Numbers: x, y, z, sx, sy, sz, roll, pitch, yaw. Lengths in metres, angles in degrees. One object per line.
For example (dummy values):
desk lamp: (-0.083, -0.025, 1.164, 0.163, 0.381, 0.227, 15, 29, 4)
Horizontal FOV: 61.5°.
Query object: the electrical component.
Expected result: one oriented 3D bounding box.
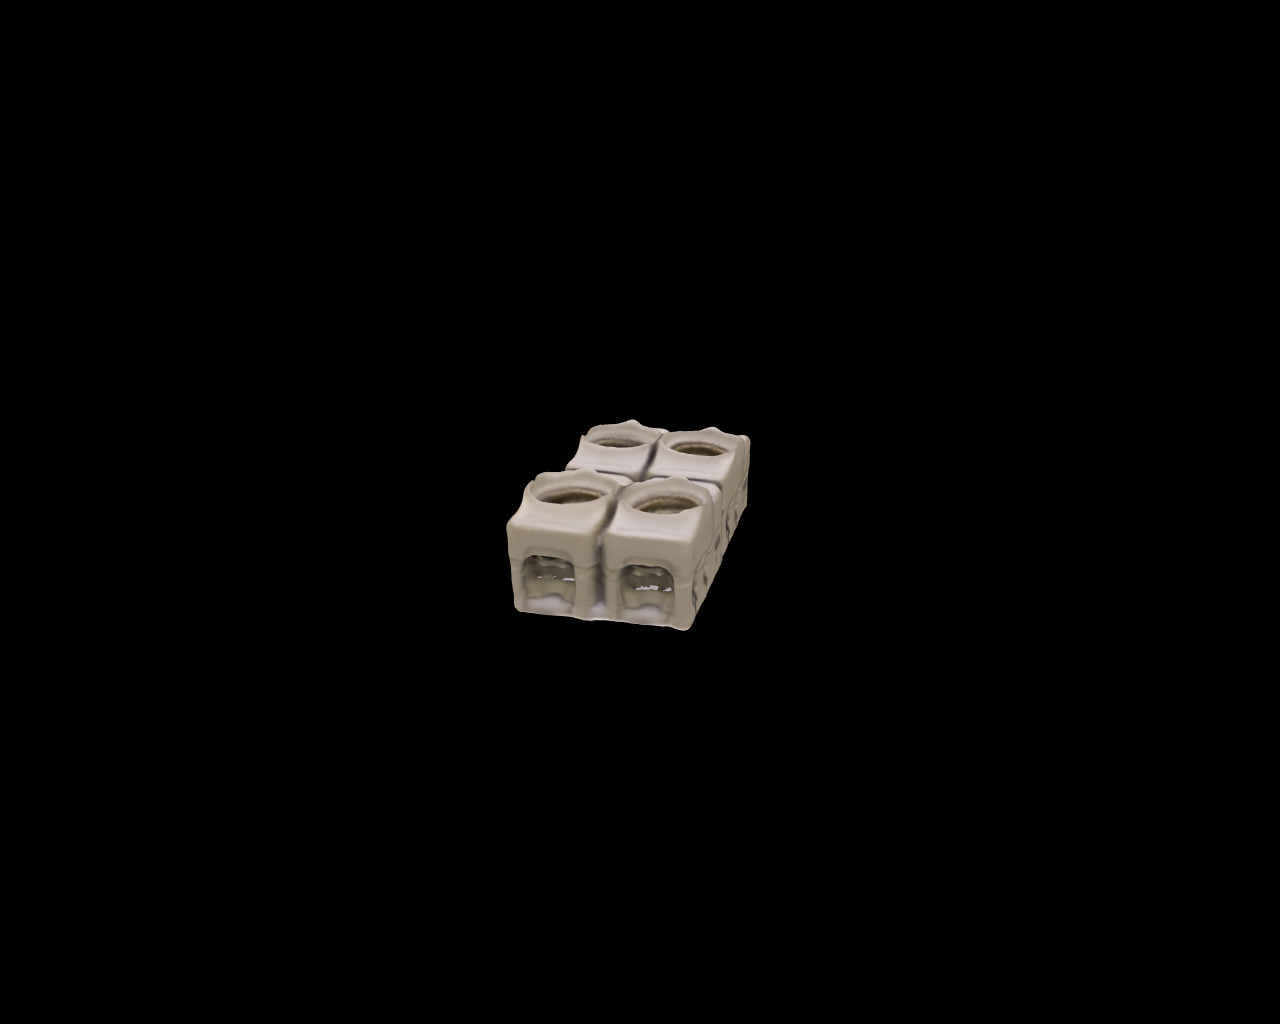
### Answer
electrical component: (0.001, -0.003, 0.650, 0.105, 0.060, 0.186, 6, 23, 14)
